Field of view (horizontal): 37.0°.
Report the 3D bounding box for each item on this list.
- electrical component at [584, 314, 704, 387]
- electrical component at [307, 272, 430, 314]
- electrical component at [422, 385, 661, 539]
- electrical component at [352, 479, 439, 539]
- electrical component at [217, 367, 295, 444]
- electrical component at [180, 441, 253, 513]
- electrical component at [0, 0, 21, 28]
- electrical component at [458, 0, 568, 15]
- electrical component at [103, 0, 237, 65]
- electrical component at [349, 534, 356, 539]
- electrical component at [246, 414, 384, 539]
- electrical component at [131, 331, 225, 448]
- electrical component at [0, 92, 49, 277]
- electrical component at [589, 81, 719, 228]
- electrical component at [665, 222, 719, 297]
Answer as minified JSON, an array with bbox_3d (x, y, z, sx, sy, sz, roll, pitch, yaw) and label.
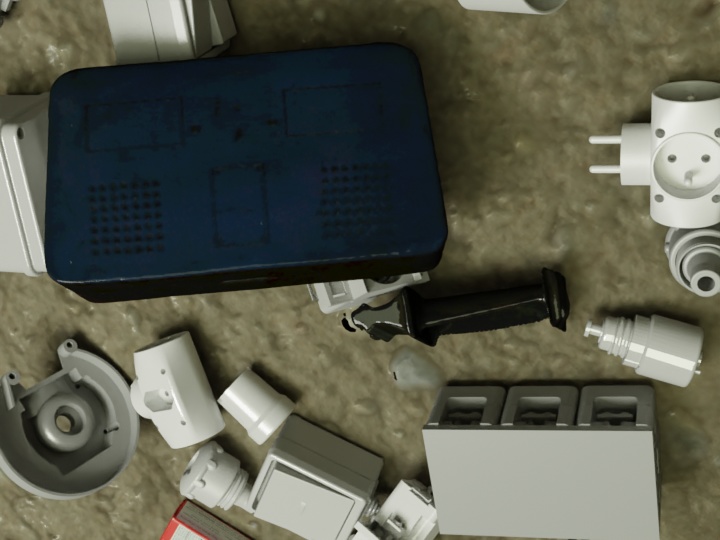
[{"bbox_3d":[0.184,0.048,0.694,0.078,0.040,0.040,16,119,9],"label":"electrical component"},{"bbox_3d":[0.000,0.000,0.707,0.064,0.081,0.042,-32,74,54],"label":"electrical component"},{"bbox_3d":[0.128,0.129,0.739,0.150,0.061,0.089,-2,115,18],"label":"electrical component"},{"bbox_3d":[0.033,0.189,0.793,0.042,0.081,0.063,36,94,22],"label":"electrical component"},{"bbox_3d":[-0.078,0.100,0.802,0.046,0.040,0.040,42,120,0],"label":"electrical component"},{"bbox_3d":[-0.106,0.167,0.841,0.062,0.048,0.048,34,121,-10],"label":"electrical component"},{"bbox_3d":[-0.256,-0.188,0.701,0.078,0.058,0.057,32,118,0],"label":"electrical component"},{"bbox_3d":[0.083,-0.187,0.577,0.064,0.099,0.099,3,117,22],"label":"electrical component"},{"bbox_3d":[-0.119,-0.174,0.663,0.061,0.061,0.096,-1,115,17],"label":"electrical component"},{"bbox_3d":[-0.015,0.257,0.827,0.062,0.096,0.061,-31,103,27],"label":"electrical component"},{"bbox_3d":[-0.029,0.165,0.806,0.096,0.061,0.061,26,120,3],"label":"electrical component"},{"bbox_3d":[-0.147,0.092,0.813,0.079,0.043,0.077,-15,98,43],"label":"electrical component"},{"bbox_3d":[-0.231,-0.060,0.745,0.057,0.078,0.113,3,117,19],"label":"electrical component"},{"bbox_3d":[0.176,-0.068,0.636,0.079,0.044,0.077,2,116,17],"label":"electrical component"},{"bbox_3d":[0.208,-0.005,0.647,0.048,0.062,0.048,7,117,14],"label":"electrical component"}]
